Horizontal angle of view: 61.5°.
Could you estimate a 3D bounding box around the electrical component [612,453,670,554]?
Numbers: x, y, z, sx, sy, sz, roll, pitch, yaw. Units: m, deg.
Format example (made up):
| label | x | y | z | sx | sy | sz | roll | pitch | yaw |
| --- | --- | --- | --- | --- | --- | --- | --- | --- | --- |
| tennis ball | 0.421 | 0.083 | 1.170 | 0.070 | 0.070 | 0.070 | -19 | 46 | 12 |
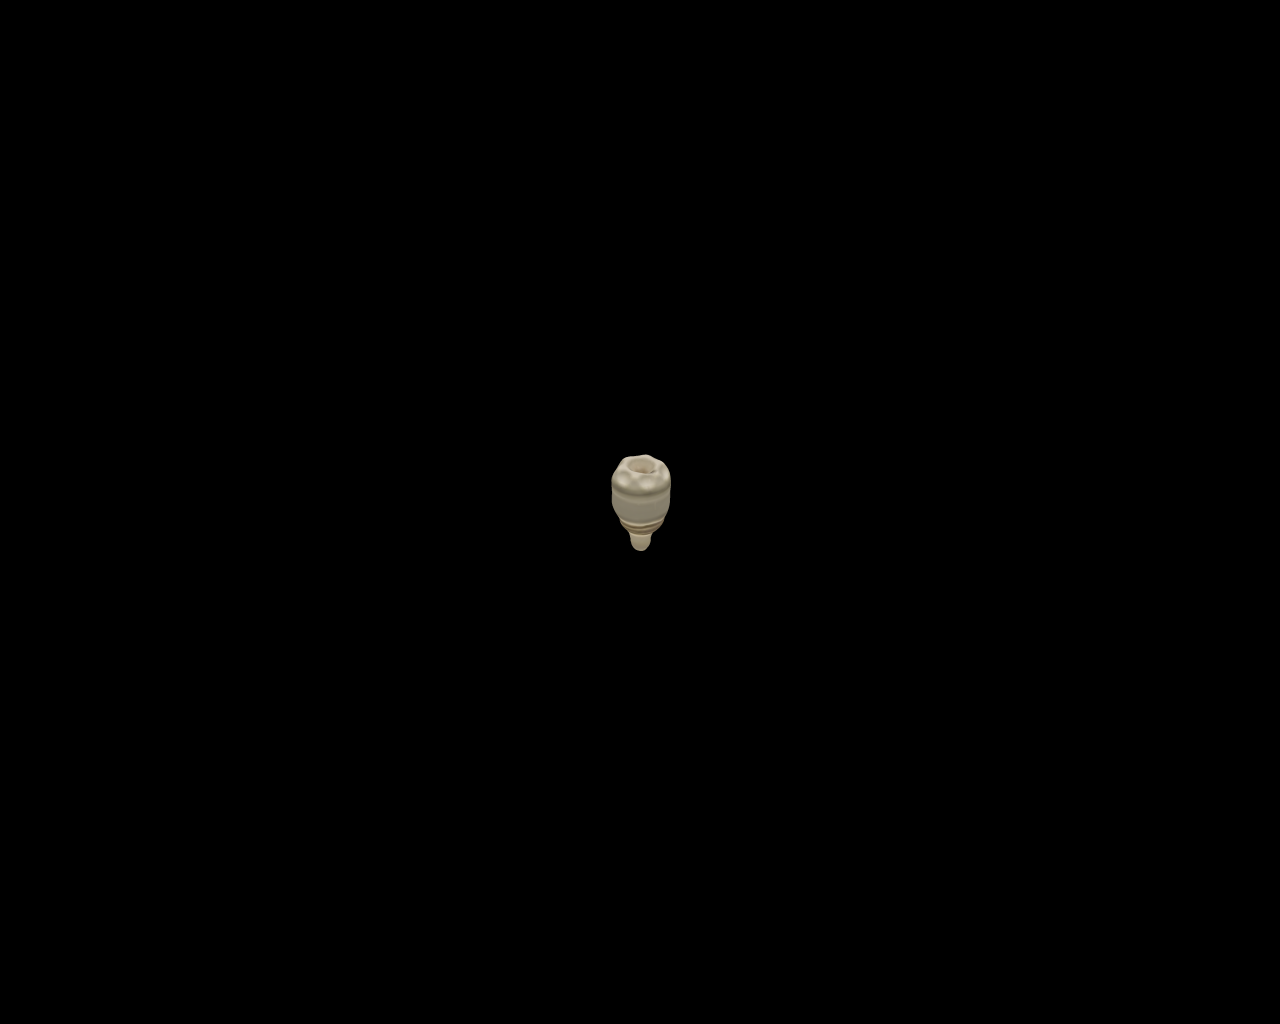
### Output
| label | x | y | z | sx | sy | sz | roll | pitch | yaw |
| --- | --- | --- | --- | --- | --- | --- | --- | --- | --- |
| electrical component | 0.001 | -0.003 | 0.650 | 0.035 | 0.061 | 0.035 | 0 | 31 | 0 |
